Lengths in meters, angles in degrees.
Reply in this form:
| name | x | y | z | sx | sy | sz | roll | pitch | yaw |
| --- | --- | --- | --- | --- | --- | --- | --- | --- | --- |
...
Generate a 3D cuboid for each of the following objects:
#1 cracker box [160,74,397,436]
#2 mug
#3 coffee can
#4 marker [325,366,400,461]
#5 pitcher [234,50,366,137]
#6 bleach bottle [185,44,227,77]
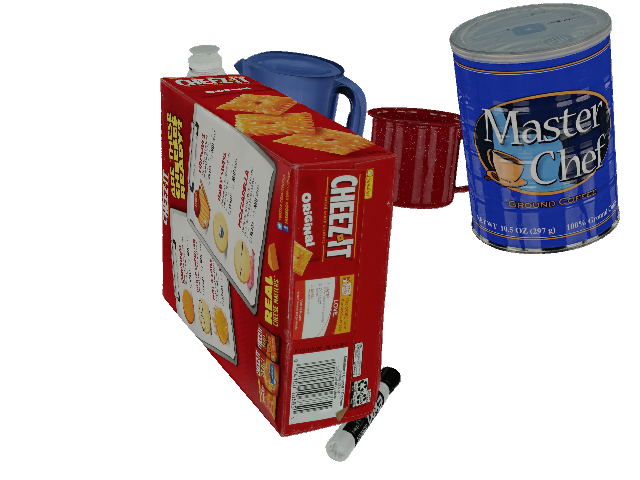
| name | x | y | z | sx | sy | sz | roll | pitch | yaw |
| --- | --- | --- | --- | --- | --- | --- | --- | --- | --- |
| cracker box | -0.036 | -0.003 | 0.671 | 0.072 | 0.164 | 0.214 | -7 | 23 | -25 |
| mug | 0.099 | -0.075 | 0.990 | 0.117 | 0.081 | 0.093 | 7 | 15 | 13 |
| coffee can | 0.145 | -0.076 | 0.717 | 0.103 | 0.140 | 0.103 | -9 | 26 | 4 |
| marker | 0.036 | 0.134 | 0.848 | 0.020 | 0.020 | 0.121 | 0 | 23 | 26 |
| pitcher | -0.039 | -0.120 | 1.412 | 0.144 | 0.243 | 0.149 | -3 | 24 | -23 |
| bleach bottle | -0.103 | -0.068 | 1.048 | 0.068 | 0.251 | 0.102 | 0 | 27 | 3 |
